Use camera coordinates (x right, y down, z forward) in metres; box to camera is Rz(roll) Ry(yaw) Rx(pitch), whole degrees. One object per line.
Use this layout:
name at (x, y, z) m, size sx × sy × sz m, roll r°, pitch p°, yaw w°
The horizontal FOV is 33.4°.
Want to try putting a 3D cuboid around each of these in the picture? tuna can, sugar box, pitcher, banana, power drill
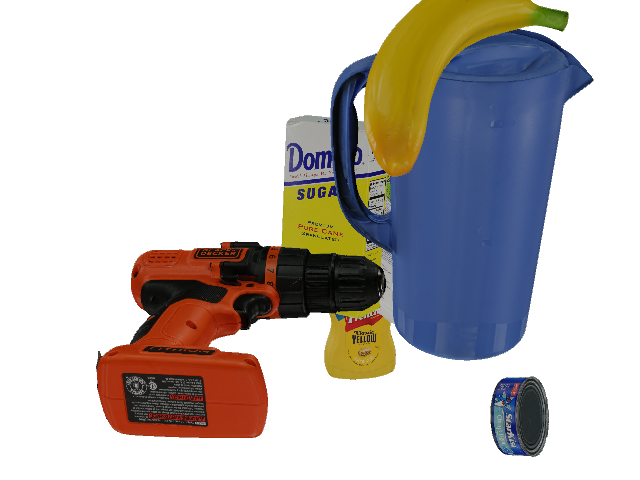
tuna can at (0.216, 0.191, 1.159) m, size 0.034 × 0.086 × 0.086 m, roll -5°, pitch -3°, yaw 33°
sugar box at (0.012, -0.023, 0.990) m, size 0.093 × 0.176 × 0.048 m, roll 10°, pitch 17°, yaw 30°
pitcher at (0.102, -0.035, 0.815) m, size 0.149 × 0.243 × 0.144 m, roll 25°, pitch 36°, yaw 38°
banana at (0.071, -0.106, 0.604) m, size 0.070 × 0.037 × 0.197 m, roll 30°, pitch 50°, yaw 22°
power drill at (-0.055, 0.058, 0.707) m, size 0.184 × 0.057 × 0.187 m, roll -1°, pitch 22°, yaw 10°

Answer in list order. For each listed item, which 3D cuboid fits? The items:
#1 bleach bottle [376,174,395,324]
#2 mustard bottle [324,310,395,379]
bleach bottle at (0.107, -0.036, 1.232) m, size 0.068 × 0.251 × 0.103 m, roll -2°, pitch 22°, yaw -23°
mustard bottle at (0.055, 0.091, 1.436) m, size 0.096 × 0.192 × 0.058 m, roll -3°, pitch 21°, yaw -8°
